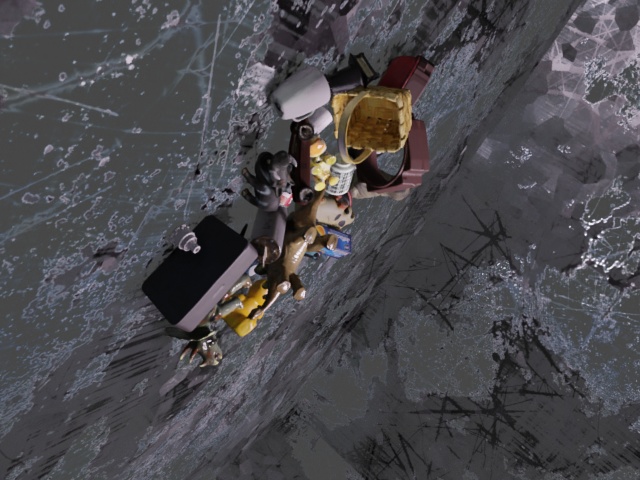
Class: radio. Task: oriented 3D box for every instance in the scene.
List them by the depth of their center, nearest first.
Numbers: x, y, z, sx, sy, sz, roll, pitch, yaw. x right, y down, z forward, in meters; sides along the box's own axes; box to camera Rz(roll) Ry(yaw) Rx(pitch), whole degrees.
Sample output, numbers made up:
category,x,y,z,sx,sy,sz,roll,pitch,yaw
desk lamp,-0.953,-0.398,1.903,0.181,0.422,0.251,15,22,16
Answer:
category,x,y,z,sx,sy,sz,roll,pitch,yaw
radio,-0.256,0.067,1.142,0.229,0.131,0.073,-48,158,-10

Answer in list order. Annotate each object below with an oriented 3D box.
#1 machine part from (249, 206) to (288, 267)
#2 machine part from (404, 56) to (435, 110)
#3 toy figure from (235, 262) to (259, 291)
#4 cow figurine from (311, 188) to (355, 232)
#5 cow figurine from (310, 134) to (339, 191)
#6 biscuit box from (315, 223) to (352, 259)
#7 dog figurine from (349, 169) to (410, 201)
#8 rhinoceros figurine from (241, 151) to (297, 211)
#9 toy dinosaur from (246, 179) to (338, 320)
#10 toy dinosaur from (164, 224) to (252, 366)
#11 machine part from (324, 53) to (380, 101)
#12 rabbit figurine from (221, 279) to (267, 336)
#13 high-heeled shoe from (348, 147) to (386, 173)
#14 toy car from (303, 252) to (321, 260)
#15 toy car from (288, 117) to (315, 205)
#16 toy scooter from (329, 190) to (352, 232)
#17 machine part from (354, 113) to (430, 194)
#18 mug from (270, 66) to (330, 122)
category,x,y,z,sx,sy,sz,roll,pitch,yaw
machine part,-0.121,-0.024,1.266,0.243,0.079,0.079,-84,-162,-56
machine part,0.246,-0.415,1.460,0.179,0.056,0.179,-59,-173,12
toy figure,-0.209,0.086,1.432,0.154,0.058,0.064,-49,124,-3
cow figurine,0.021,-0.075,1.552,0.195,0.086,0.127,5,134,-38
cow figurine,-0.009,-0.204,1.307,0.068,0.098,0.167,-26,147,-8
biscuit box,-0.003,-0.005,1.520,0.202,0.063,0.059,18,152,-34
dog figurine,0.178,-0.157,1.684,0.121,0.191,0.172,-42,162,-26
rhinoceros figurine,-0.110,-0.127,1.166,0.073,0.112,0.190,-38,166,-30
toy dinosaur,-0.063,-0.007,1.357,0.105,0.199,0.471,43,73,-39
toy dinosaur,-0.274,0.134,1.280,0.192,0.131,0.404,-36,150,-42
machine part,0.064,-0.365,1.200,0.139,0.084,0.039,-35,-178,-22
rabbit figurine,-0.199,0.189,1.548,0.173,0.122,0.162,-49,166,-11
high-heeled shoe,0.166,-0.255,1.612,0.248,0.086,0.145,4,109,-52
toy car,-0.033,-0.001,1.624,0.161,0.109,0.103,50,57,-80
toy car,-0.044,-0.176,1.187,0.089,0.053,0.201,-120,-153,-67
toy scooter,0.059,-0.096,1.694,0.135,0.075,0.183,-70,172,-61
machine part,0.185,-0.231,1.429,0.087,0.201,0.201,-6,179,-41
mug,-0.046,-0.283,1.081,0.107,0.081,0.109,-32,159,-20
